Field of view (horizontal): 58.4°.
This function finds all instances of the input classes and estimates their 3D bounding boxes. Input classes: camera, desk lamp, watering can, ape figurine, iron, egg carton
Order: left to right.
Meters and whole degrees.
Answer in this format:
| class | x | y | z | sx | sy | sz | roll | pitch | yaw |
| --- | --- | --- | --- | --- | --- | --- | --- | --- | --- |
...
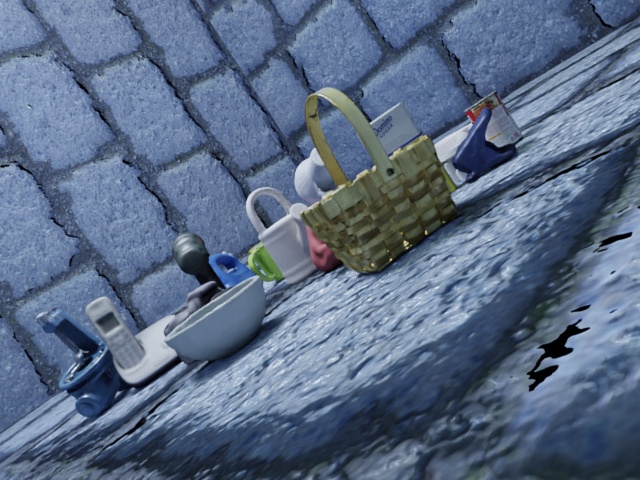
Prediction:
| class | x | y | z | sx | sy | sz | roll | pitch | yaw |
| --- | --- | --- | --- | --- | --- | --- | --- | --- | --- |
| camera | -0.183 | 0.126 | 0.986 | 0.136 | 0.101 | 0.143 | -28 | 7 | 46 |
| iron | -0.234 | 0.090 | 1.455 | 0.118 | 0.141 | 0.258 | -32 | 5 | 15 |
| watering can | -0.066 | -0.020 | 1.120 | 0.172 | 0.194 | 0.101 | -30 | 6 | 35 |
| ape figurine | 0.009 | 0.004 | 0.998 | 0.076 | 0.092 | 0.078 | -31 | 6 | 28 |
| desk lamp | 0.033 | -0.126 | 1.418 | 0.118 | 0.213 | 0.203 | -35 | 5 | -15 |
| egg carton | 0.294 | -0.192 | 1.225 | 0.107 | 0.069 | 0.150 | -36 | 6 | -31 |

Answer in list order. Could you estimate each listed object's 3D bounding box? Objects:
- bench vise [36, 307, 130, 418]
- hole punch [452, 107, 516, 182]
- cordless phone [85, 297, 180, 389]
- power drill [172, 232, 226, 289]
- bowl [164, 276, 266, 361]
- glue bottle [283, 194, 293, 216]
| class | x | y | z | sx | sy | sz | roll | pitch | yaw |
| --- | --- | --- | --- | --- | --- | --- | --- | --- | --- |
| bench vise | -0.463 | 0.224 | 1.137 | 0.121 | 0.220 | 0.207 | -33 | 5 | -2 |
| hole punch | 0.265 | -0.161 | 0.965 | 0.101 | 0.091 | 0.109 | -31 | 5 | 22 |
| cordless phone | -0.342 | 0.170 | 1.085 | 0.148 | 0.185 | 0.094 | -35 | 5 | -19 |
| power drill | -0.230 | 0.075 | 1.162 | 0.076 | 0.208 | 0.229 | -34 | 5 | -10 |
| bowl | -0.139 | 0.127 | 0.842 | 0.167 | 0.075 | 0.167 | -33 | 5 | 3 |
| glue bottle | -0.066 | -0.061 | 1.675 | 0.037 | 0.173 | 0.078 | -31 | 6 | 27 |
